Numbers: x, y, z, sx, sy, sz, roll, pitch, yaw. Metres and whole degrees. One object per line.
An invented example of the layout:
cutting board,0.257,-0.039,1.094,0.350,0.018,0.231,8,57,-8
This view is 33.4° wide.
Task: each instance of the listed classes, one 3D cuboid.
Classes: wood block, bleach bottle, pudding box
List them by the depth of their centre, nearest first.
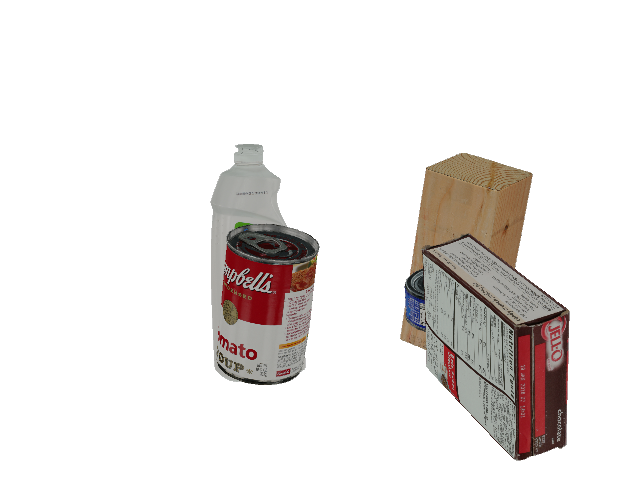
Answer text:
pudding box,0.100,0.059,0.622,0.039,0.090,0.114,-14,28,-20
bleach bottle,-0.068,0.022,1.154,0.102,0.251,0.068,-6,14,-27
wood block,0.160,0.020,1.182,0.090,0.206,0.090,21,26,30

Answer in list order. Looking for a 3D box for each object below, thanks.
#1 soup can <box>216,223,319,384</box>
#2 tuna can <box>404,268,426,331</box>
soup can,-0.041,0.047,0.791,0.068,0.102,0.068,6,22,-3
tuna can,0.117,0.051,0.948,0.086,0.034,0.086,-4,21,1
